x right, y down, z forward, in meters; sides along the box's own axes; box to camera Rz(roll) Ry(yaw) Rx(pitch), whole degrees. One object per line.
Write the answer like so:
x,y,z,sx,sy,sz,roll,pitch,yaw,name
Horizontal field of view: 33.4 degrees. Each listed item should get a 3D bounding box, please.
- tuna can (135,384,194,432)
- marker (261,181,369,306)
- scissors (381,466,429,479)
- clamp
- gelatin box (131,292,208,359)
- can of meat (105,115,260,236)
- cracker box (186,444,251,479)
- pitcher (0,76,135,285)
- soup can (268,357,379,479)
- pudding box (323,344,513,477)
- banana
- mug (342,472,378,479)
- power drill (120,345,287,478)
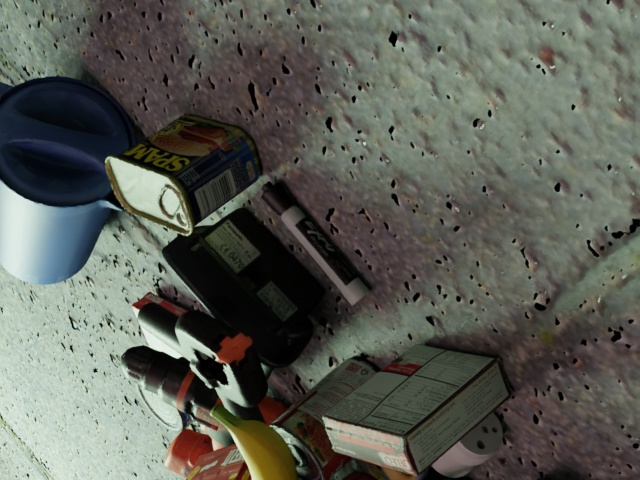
-0.176,0.181,1.243,0.086,0.033,0.086,33,143,29,tuna can
-0.006,0.001,0.860,0.121,0.020,0.020,50,148,4,marker
0.059,0.215,0.907,0.096,0.016,0.202,56,149,-1,scissors
-0.081,0.111,0.898,0.164,0.036,0.210,49,161,-6,clamp
-0.158,0.105,1.149,0.073,0.030,0.089,21,138,42,gelatin box
-0.111,-0.057,0.876,0.102,0.083,0.057,20,136,41,can of meat
-0.022,0.288,1.062,0.213,0.072,0.164,40,148,-12,cracker box
-0.273,-0.052,1.053,0.243,0.144,0.149,128,134,-61,pitcher
0.011,0.156,0.912,0.069,0.102,0.068,33,144,28,soup can
0.072,0.123,0.792,0.090,0.113,0.039,5,122,50,pudding box
-0.050,0.209,0.905,0.070,0.037,0.198,26,139,26,banana
0.019,0.251,0.898,0.093,0.081,0.117,58,151,0,mug
-0.127,0.196,1.137,0.184,0.057,0.188,24,145,10,power drill
